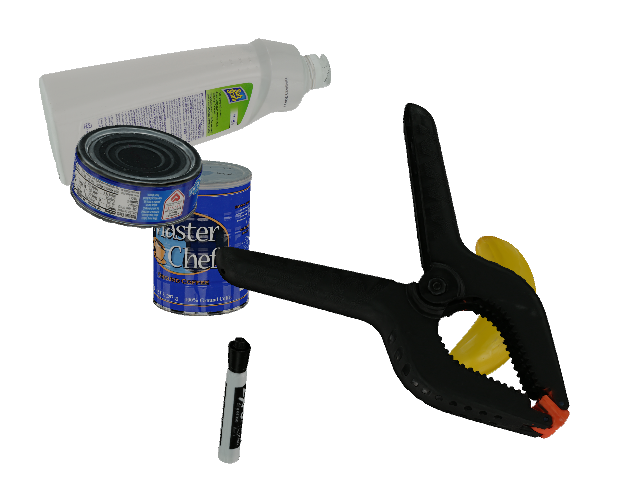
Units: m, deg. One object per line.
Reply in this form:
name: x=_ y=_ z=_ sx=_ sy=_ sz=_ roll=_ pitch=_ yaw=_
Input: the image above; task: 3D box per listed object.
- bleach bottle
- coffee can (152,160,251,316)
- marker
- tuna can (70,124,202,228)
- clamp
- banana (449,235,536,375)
bleach bottle: x=-0.113 y=-0.122 z=0.940 sx=0.250 sy=0.068 sz=0.103 roll=-13 pitch=-31 yaw=-15
coffee can: x=-0.124 y=-0.004 z=1.113 sx=0.103 sy=0.140 sz=0.103 roll=2 pitch=17 yaw=-1
marker: x=-0.074 y=0.136 z=0.909 sx=0.020 sy=0.121 sz=0.020 roll=6 pitch=26 yaw=-3
tuna can: x=-0.123 y=-0.045 z=0.715 sx=0.086 sy=0.034 sz=0.086 roll=11 pitch=30 yaw=-6
clamp: x=0.053 y=0.035 z=0.611 sx=0.164 sy=0.210 sz=0.036 roll=-32 pitch=-18 yaw=-15
banana: x=0.129 y=0.049 z=0.807 sx=0.070 sy=0.037 sz=0.197 roll=9 pitch=33 yaw=21
